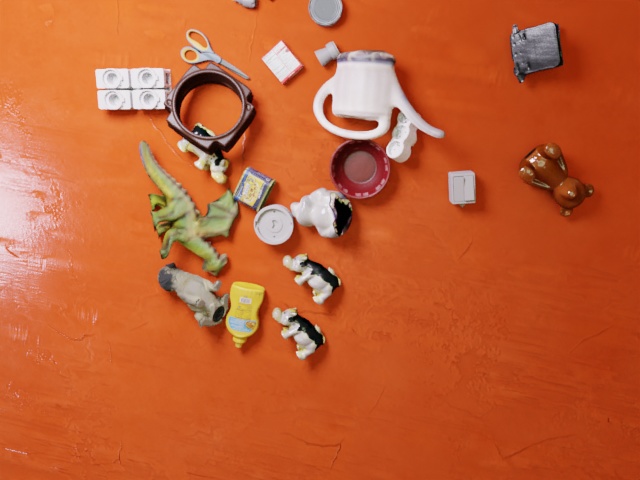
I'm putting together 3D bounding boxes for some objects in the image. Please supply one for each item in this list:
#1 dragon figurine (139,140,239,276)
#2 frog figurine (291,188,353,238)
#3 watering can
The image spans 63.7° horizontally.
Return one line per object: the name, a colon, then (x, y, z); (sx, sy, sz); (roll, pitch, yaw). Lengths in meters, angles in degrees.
dragon figurine: (-0.350, -0.085, 1.437); (0.243, 0.123, 0.406); (-9, 103, -10)
frog figurine: (0.004, -0.071, 1.402); (0.159, 0.125, 0.135); (-2, 115, 43)
watering can: (0.150, -0.362, 1.295); (0.348, 0.105, 0.223); (8, 100, 19)
